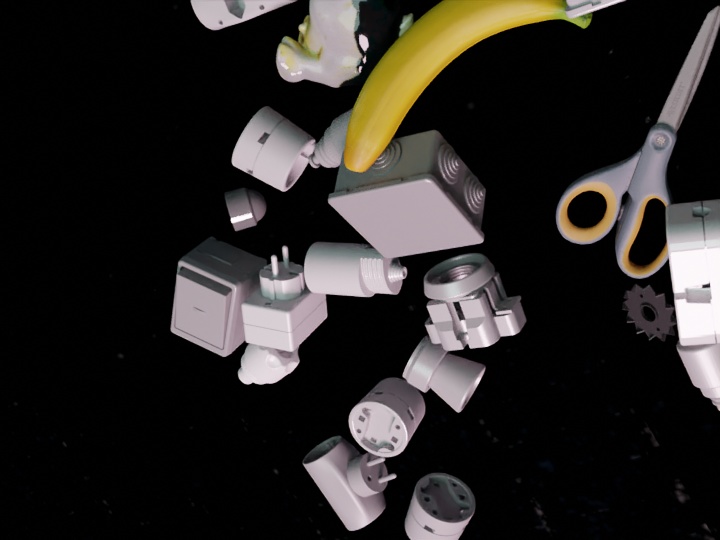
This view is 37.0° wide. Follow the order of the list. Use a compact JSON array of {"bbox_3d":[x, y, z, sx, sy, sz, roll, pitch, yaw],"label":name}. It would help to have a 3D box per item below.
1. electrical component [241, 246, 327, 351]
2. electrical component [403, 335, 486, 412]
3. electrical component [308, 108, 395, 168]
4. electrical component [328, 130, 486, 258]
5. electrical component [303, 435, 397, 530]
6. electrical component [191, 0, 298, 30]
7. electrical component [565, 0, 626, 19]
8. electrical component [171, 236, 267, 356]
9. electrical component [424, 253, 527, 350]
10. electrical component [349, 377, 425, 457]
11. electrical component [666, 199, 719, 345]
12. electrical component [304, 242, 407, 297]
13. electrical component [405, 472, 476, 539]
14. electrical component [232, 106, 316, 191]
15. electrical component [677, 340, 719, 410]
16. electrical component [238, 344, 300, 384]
[{"bbox_3d":[-0.065,0.018,0.913,0.047,0.066,0.076,9,119,24],"label":"electrical component"},{"bbox_3d":[0.069,0.085,0.888,0.055,0.045,0.045,30,126,13],"label":"electrical component"},{"bbox_3d":[-0.009,-0.100,0.835,0.078,0.040,0.040,-26,101,37],"label":"electrical component"},{"bbox_3d":[0.038,-0.056,0.806,0.100,0.048,0.100,-9,146,32],"label":"electrical component"},{"bbox_3d":[-0.001,0.190,0.983,0.079,0.044,0.077,-27,100,36],"label":"electrical component"},{"bbox_3d":[-0.092,-0.229,0.810,0.077,0.043,0.079,-11,110,33],"label":"electrical component"},{"bbox_3d":[0.165,-0.204,0.649,0.100,0.099,0.048,-13,121,33],"label":"electrical component"},{"bbox_3d":[-0.129,0.031,0.958,0.062,0.061,0.096,23,124,16],"label":"electrical component"},{"bbox_3d":[0.084,0.023,0.840,0.078,0.058,0.057,-9,113,33],"label":"electrical component"},{"bbox_3d":[0.025,0.126,0.933,0.055,0.047,0.055,13,121,23],"label":"electrical component"},{"bbox_3d":[0.245,0.001,0.734,0.059,0.053,0.095,-6,119,19],"label":"electrical component"},{"bbox_3d":[0.000,0.000,0.882,0.081,0.043,0.043,4,117,27],"label":"electrical component"},{"bbox_3d":[0.069,0.216,0.954,0.055,0.055,0.047,28,129,13],"label":"electrical component"},{"bbox_3d":[-0.068,-0.096,0.862,0.047,0.055,0.055,32,126,6],"label":"electrical component"},{"bbox_3d":[0.261,0.075,0.781,0.040,0.040,0.078,-18,106,35],"label":"electrical component"},{"bbox_3d":[-0.086,0.083,0.974,0.043,0.043,0.062,50,129,-3],"label":"electrical component"}]
